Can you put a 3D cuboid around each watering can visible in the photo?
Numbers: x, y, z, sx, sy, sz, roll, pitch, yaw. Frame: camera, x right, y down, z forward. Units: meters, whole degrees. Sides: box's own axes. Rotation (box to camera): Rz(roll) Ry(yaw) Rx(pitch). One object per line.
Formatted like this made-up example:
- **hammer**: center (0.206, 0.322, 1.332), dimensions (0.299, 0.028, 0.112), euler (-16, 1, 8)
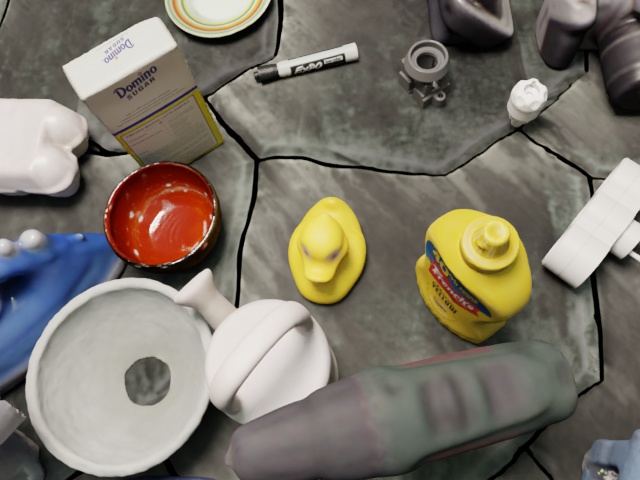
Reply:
- **watering can**: center (-0.046, 0.096, 0.458), dimensions (0.172, 0.194, 0.101), euler (20, 73, 11)

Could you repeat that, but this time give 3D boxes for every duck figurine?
- **duck figurine**: center (0.005, 0.002, 0.545), dimensions (0.077, 0.086, 0.104), euler (7, 71, 7)

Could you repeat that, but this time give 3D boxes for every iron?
- **iron**: center (-0.304, 0.053, 0.519), dimensions (0.258, 0.141, 0.118), euler (-38, 72, -9)

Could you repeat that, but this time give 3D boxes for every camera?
- **camera**: center (0.312, -0.212, 0.590), dimensions (0.143, 0.101, 0.137), euler (0, 71, 4)

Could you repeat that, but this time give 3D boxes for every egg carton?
- **egg carton**: center (-0.325, -0.096, 0.611), dimensions (0.150, 0.069, 0.107), euler (1, 71, 4)

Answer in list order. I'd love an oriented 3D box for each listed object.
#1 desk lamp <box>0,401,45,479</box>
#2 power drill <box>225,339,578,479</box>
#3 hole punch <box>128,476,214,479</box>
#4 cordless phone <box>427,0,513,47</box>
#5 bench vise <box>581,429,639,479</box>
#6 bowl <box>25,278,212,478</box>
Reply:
- **desk lamp**: center (-0.307, 0.177, 0.437), dimensions (0.117, 0.214, 0.203), euler (29, 75, 13)
- **power drill**: center (0.061, 0.135, 0.429), dimensions (0.229, 0.208, 0.075), euler (-15, 70, -1)
- **hole punch**: center (-0.134, 0.248, 0.465), dimensions (0.108, 0.091, 0.101), euler (-2, 70, 3)
- **cordless phone**: center (0.163, -0.305, 0.589), dimensions (0.094, 0.185, 0.147), euler (-8, 70, 2)
- **bench vise**: center (0.224, 0.214, 0.384), dimensions (0.121, 0.220, 0.207), euler (1, 71, 5)
- **bowl**: center (-0.168, 0.123, 0.520), dimensions (0.167, 0.075, 0.167), euler (-1, 71, 4)
